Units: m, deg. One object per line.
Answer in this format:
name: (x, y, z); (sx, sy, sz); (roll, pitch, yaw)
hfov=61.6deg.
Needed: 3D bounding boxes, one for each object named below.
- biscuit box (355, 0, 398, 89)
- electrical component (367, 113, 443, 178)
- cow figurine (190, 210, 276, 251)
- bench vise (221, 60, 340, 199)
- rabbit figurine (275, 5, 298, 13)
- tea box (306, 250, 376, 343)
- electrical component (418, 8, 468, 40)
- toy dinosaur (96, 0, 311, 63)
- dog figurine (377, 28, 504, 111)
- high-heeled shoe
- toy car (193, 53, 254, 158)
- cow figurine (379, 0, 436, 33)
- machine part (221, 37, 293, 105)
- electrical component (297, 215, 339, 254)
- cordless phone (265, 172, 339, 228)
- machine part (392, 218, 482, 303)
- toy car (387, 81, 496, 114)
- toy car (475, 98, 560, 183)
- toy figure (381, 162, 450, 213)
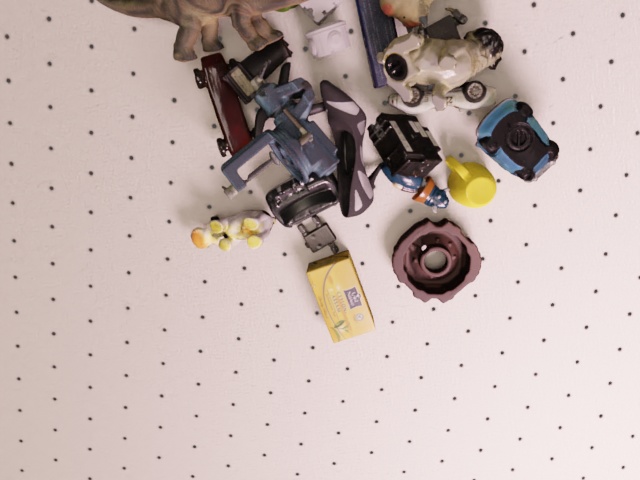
biscuit box: (0.109, -0.389, 0.997); (0.063, 0.059, 0.202); (-13, 104, 5)
electrical component: (0.166, -0.176, 1.011); (0.058, 0.134, 0.115); (-41, 64, 41)
cow figurine: (-0.178, -0.025, 1.096); (0.168, 0.098, 0.068); (-5, 112, 22)
bench vise: (-0.090, -0.174, 0.965); (0.240, 0.129, 0.223); (-41, 105, -8)
rabbit figurine: (-0.088, -0.491, 0.968); (0.170, 0.121, 0.159); (-24, 110, 26)
tea box: (0.045, 0.118, 1.130); (0.098, 0.068, 0.169); (-21, 102, 8)
electrical component: (0.226, -0.383, 1.002); (0.102, 0.045, 0.078); (-20, 102, 7)
toy dinosaur: (-0.225, -0.428, 0.956); (0.472, 0.105, 0.198); (0, 118, 19)
dog figurine: (0.217, -0.332, 0.961); (0.172, 0.190, 0.121); (37, 143, 16)
high-heeled shoe: (0.036, -0.165, 1.020); (0.145, 0.086, 0.248); (-50, 119, -21)
toy car: (-0.179, -0.257, 1.046); (0.089, 0.053, 0.202); (-21, 103, -9)
cow figurine: (0.183, -0.449, 0.943); (0.195, 0.085, 0.127); (-36, 105, -17)
machine part: (-0.113, -0.325, 1.012); (0.139, 0.039, 0.084); (-45, 105, -2)
electrical component: (-0.002, -0.003, 1.122); (0.063, 0.021, 0.094); (-32, 102, 10)
cordless phone: (-0.053, -0.129, 1.073); (0.147, 0.089, 0.184); (-26, 91, 9)
machine part: (0.237, 0.040, 1.109); (0.179, 0.056, 0.179); (1, 105, 3)
toy car: (0.229, -0.267, 1.017); (0.202, 0.073, 0.056); (-4, 104, 3)
toy car: (0.367, -0.189, 1.018); (0.161, 0.103, 0.109); (40, 103, -11)
toy figure: (0.192, -0.114, 1.069); (0.154, 0.058, 0.064); (36, 109, -12)
